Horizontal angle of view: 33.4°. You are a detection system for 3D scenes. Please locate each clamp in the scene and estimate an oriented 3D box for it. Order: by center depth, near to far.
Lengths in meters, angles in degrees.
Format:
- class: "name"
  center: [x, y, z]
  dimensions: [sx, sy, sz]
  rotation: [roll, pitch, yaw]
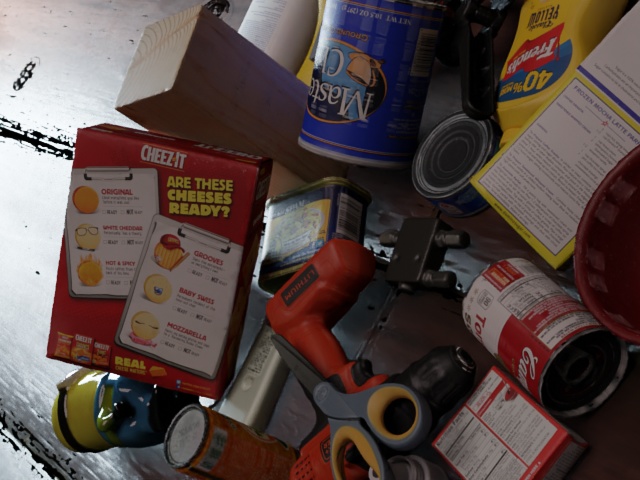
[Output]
- class: "clamp"
  center: [0.140, -0.195, 0.888]
  dimensions: [0.165, 0.036, 0.210]
  rotation: [-63, 16, 14]

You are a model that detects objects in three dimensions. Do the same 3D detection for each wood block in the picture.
- class: "wood block"
  center: [-0.071, -0.114, 0.980]
  dimensions: [0.091, 0.205, 0.090]
  rotation: [-7, 59, 46]

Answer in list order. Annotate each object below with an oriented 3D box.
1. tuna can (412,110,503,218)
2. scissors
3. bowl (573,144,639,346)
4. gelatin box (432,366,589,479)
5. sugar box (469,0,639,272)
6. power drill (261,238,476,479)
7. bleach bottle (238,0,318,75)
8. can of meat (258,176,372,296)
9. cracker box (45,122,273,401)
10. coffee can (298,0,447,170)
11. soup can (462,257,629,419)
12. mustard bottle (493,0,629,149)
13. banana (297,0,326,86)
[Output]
- class: "tuna can"
  center: [0.117, -0.064, 0.875]
  dimensions: [0.086, 0.033, 0.086]
  rotation: [-29, 45, 34]
- class: "scissors"
  center: [0.021, 0.106, 0.772]
  dimensions: [0.096, 0.016, 0.202]
  rotation: [-46, 38, 17]
- class: "bowl"
  center: [0.243, 0.003, 0.670]
  dimensions: [0.162, 0.055, 0.162]
  rotation: [-28, 46, 33]
- class: "gelatin box"
  center: [0.127, 0.139, 0.724]
  dimensions: [0.073, 0.030, 0.089]
  rotation: [-54, 36, 6]
- class: "sugar box"
  center: [0.199, -0.072, 0.753]
  dimensions: [0.176, 0.048, 0.093]
  rotation: [-46, 72, 11]
- class: "power drill"
  center: [0.029, 0.090, 0.828]
  dimensions: [0.185, 0.057, 0.188]
  rotation: [-44, 41, 27]
- class: "bleach bottle"
  center: [-0.074, -0.167, 1.143]
  dimensions: [0.103, 0.068, 0.251]
  rotation: [25, 87, 54]
- class: "can of meat"
  center: [-0.006, 0.001, 0.950]
  dimensions: [0.102, 0.057, 0.084]
  rotation: [-18, 54, 40]
- class: "cracker box"
  center: [-0.141, 0.017, 0.944]
  dimensions: [0.072, 0.164, 0.214]
  rotation: [-51, -27, -75]
- class: "coffee can"
  center: [0.044, -0.141, 0.916]
  dimensions: [0.103, 0.102, 0.140]
  rotation: [32, 115, 53]
- class: "soup can"
  center: [0.149, 0.063, 0.722]
  dimensions: [0.068, 0.068, 0.102]
  rotation: [-51, 37, 8]
- class: "mustard bottle"
  center: [0.181, -0.133, 0.833]
  dimensions: [0.096, 0.058, 0.191]
  rotation: [-5, 61, 57]
- class: "banana"
  center: [-0.001, -0.205, 1.084]
  dimensions: [0.070, 0.037, 0.198]
  rotation: [7, 87, 21]
